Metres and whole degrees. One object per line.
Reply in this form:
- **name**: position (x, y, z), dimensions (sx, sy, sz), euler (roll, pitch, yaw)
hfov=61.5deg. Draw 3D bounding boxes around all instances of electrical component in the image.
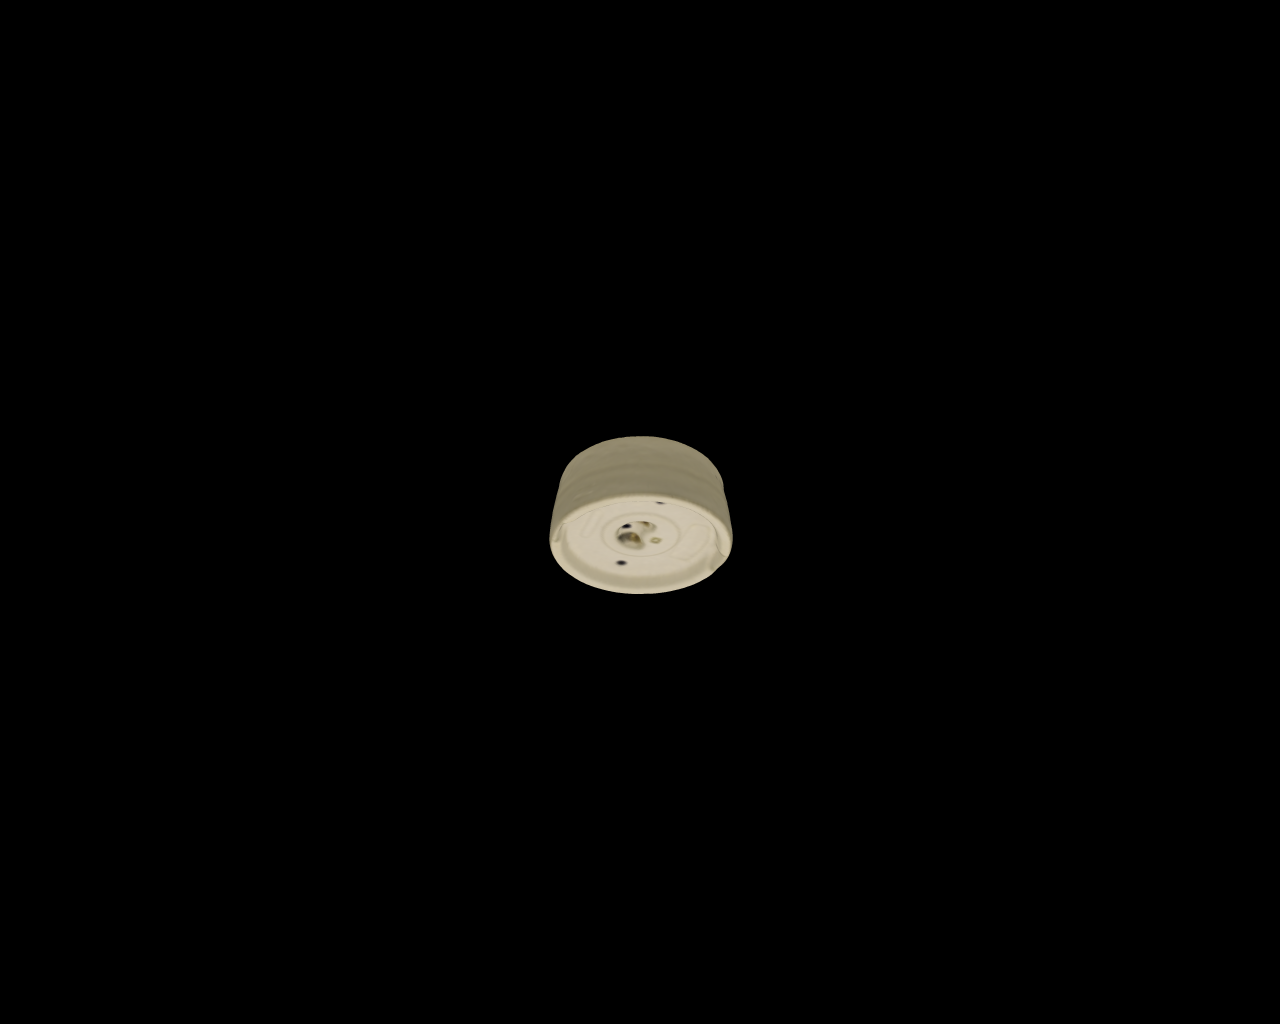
- **electrical component**: position (0.001, -0.003, 0.650), dimensions (0.108, 0.060, 0.108), euler (0, -35, 0)
